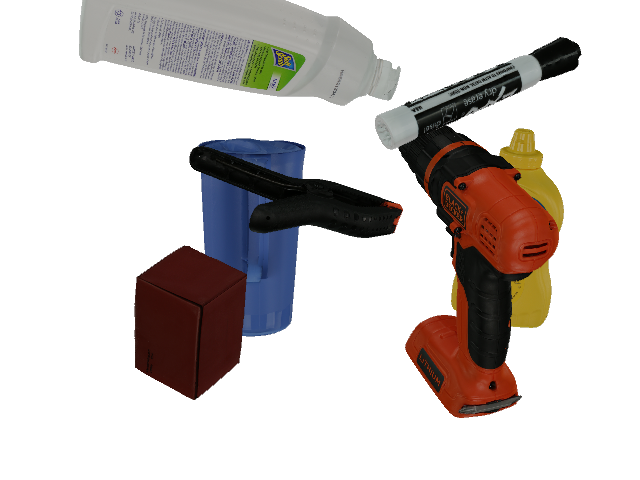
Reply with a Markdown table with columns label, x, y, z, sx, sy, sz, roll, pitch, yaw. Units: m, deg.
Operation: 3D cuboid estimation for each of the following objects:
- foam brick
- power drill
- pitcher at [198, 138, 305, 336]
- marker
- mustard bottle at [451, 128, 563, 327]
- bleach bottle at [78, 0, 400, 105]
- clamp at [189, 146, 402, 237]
| label | x | y | z | sx | sy | sz | roll | pitch | yaw |
| --- | --- | --- | --- | --- | --- | --- | --- | --- | --- |
| foam brick | -0.085 | 0.053 | 0.697 | 0.053 | 0.078 | 0.051 | 24 | 37 | 23 |
| power drill | 0.101 | 0.019 | 0.779 | 0.057 | 0.188 | 0.184 | -10 | 33 | -16 |
| pitcher | -0.087 | -0.005 | 1.345 | 0.145 | 0.243 | 0.148 | 11 | 16 | 36 |
| marker | 0.084 | -0.078 | 0.555 | 0.121 | 0.020 | 0.020 | -25 | 7 | -16 |
| mustard bottle | 0.187 | -0.014 | 1.045 | 0.096 | 0.192 | 0.058 | 12 | 20 | 21 |
| bleach bottle | -0.062 | -0.156 | 0.853 | 0.250 | 0.068 | 0.103 | 16 | -29 | -7 |
| clamp | -0.008 | -0.032 | 1.003 | 0.209 | 0.036 | 0.165 | 12 | 20 | -25 |
